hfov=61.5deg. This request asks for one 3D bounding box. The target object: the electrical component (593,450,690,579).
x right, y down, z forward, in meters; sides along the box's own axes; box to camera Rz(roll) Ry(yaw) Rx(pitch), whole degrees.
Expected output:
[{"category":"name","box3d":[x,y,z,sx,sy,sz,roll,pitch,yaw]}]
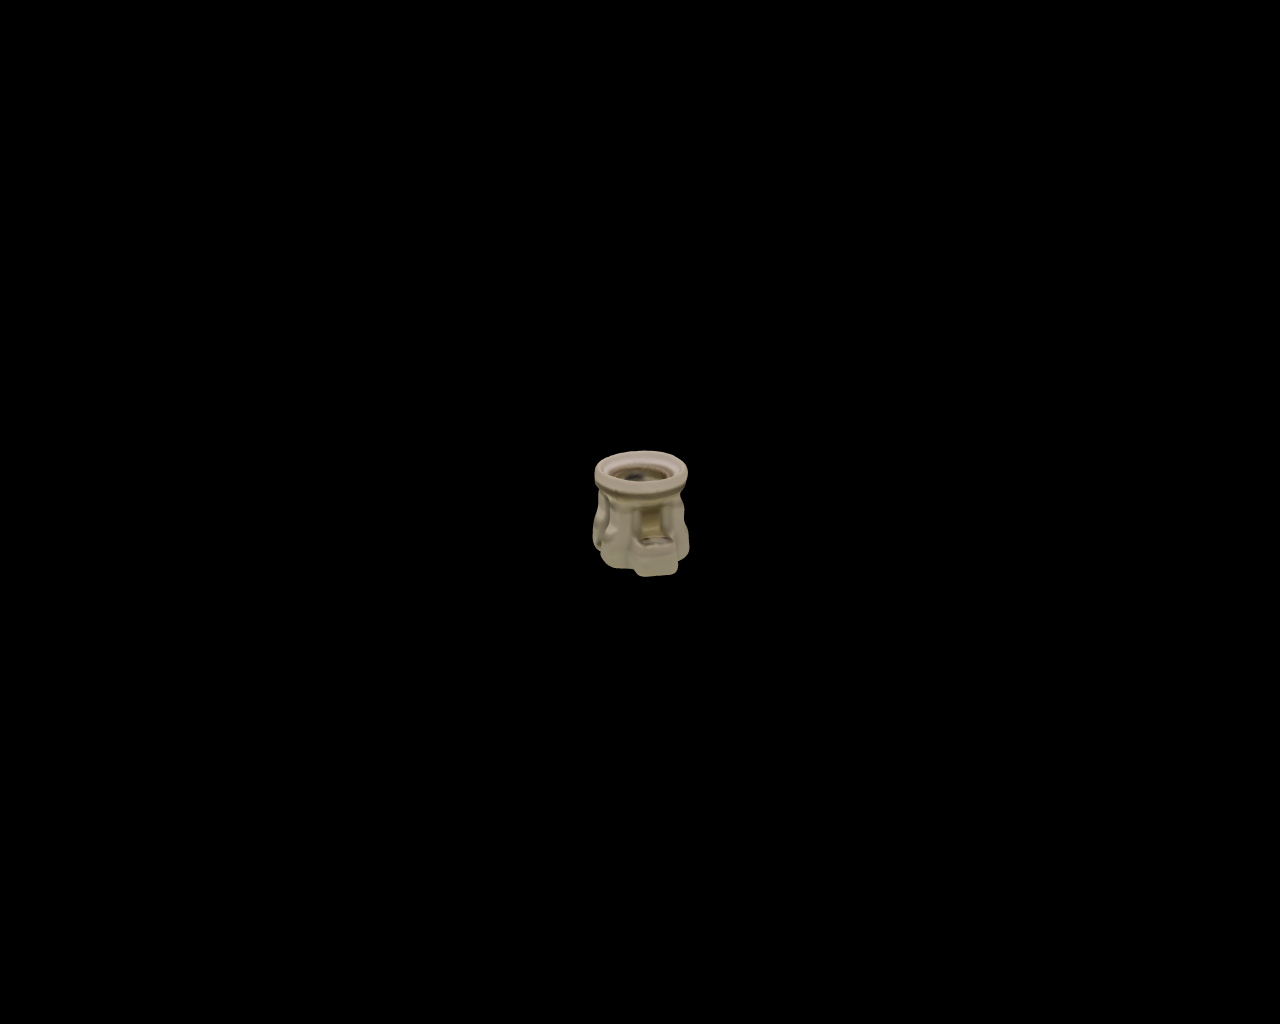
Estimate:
[{"category":"electrical component","box3d":[0.001,-0.003,0.650,0.058,0.056,0.078,-6,23,-14]}]
